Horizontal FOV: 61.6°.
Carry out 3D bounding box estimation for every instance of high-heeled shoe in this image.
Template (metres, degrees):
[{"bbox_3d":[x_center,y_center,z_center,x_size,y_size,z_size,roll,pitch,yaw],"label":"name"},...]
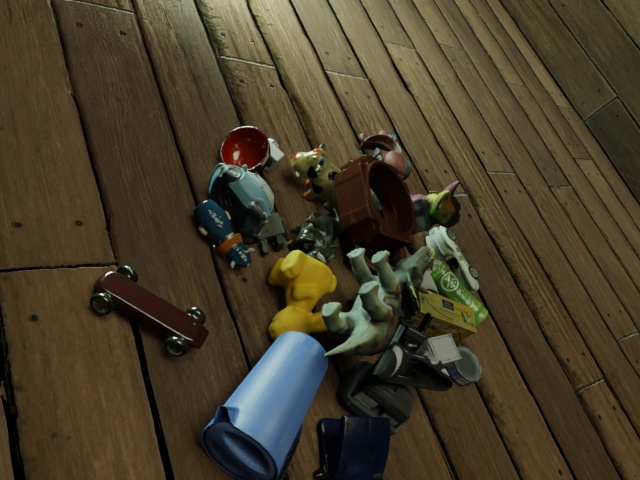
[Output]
[{"bbox_3d":[0.176,0.258,1.003,0.145,0.086,0.248,40,16,13],"label":"high-heeled shoe"}]

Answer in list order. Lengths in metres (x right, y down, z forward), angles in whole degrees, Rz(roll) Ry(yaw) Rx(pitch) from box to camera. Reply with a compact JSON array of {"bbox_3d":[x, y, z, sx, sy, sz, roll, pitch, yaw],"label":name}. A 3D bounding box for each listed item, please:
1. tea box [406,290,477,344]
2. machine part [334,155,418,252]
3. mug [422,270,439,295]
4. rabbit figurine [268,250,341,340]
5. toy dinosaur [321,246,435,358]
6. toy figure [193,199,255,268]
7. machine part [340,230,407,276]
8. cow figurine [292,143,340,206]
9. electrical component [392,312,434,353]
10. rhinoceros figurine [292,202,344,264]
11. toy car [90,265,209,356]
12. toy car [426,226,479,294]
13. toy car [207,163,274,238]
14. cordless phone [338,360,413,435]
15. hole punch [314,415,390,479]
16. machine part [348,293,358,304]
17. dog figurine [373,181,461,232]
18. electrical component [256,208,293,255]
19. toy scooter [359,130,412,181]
[{"bbox_3d":[0.267,0.181,1.246,0.169,0.098,0.068,22,48,-25],"label":"tea box"},{"bbox_3d":[0.132,-0.081,1.225,0.201,0.087,0.201,13,61,-46],"label":"machine part"},{"bbox_3d":[0.243,0.105,1.301,0.109,0.081,0.107,28,37,-35],"label":"mug"},{"bbox_3d":[-0.041,0.129,1.058,0.162,0.122,0.173,35,57,-25],"label":"rabbit figurine"},{"bbox_3d":[0.108,0.144,1.050,0.192,0.131,0.405,59,41,-21],"label":"toy dinosaur"},{"bbox_3d":[-0.188,-0.009,1.064,0.154,0.064,0.058,54,6,1],"label":"toy figure"},{"bbox_3d":[0.128,0.024,1.287,0.179,0.056,0.179,21,47,-25],"label":"machine part"},{"bbox_3d":[0.018,-0.145,1.276,0.195,0.127,0.085,29,43,-21],"label":"cow figurine"},{"bbox_3d":[0.192,0.201,1.146,0.048,0.119,0.075,29,4,-8],"label":"electrical component"},{"bbox_3d":[-0.002,-0.004,1.201,0.112,0.073,0.190,50,40,-12],"label":"rhinoceros figurine"},{"bbox_3d":[-0.283,0.121,0.897,0.202,0.053,0.089,33,34,-9],"label":"toy car"},{"bbox_3d":[0.348,0.055,1.419,0.056,0.073,0.202,-11,67,-43],"label":"toy car"},{"bbox_3d":[-0.148,-0.089,1.106,0.162,0.109,0.103,46,44,14],"label":"toy car"},{"bbox_3d":[0.123,0.283,1.089,0.146,0.088,0.184,38,32,-8],"label":"cordless phone"},{"bbox_3d":[0.065,0.370,0.958,0.142,0.092,0.116,16,54,-33],"label":"hole punch"},{"bbox_3d":[0.128,0.140,1.214,0.139,0.039,0.084,-22,66,-43],"label":"machine part"},{"bbox_3d":[0.244,-0.089,1.343,0.191,0.219,0.108,51,40,4],"label":"dog figurine"},{"bbox_3d":[-0.104,-0.019,1.151,0.078,0.045,0.102,-21,68,-15],"label":"electrical component"},{"bbox_3d":[0.176,-0.245,1.511,0.135,0.075,0.184,9,51,-34],"label":"toy scooter"}]
